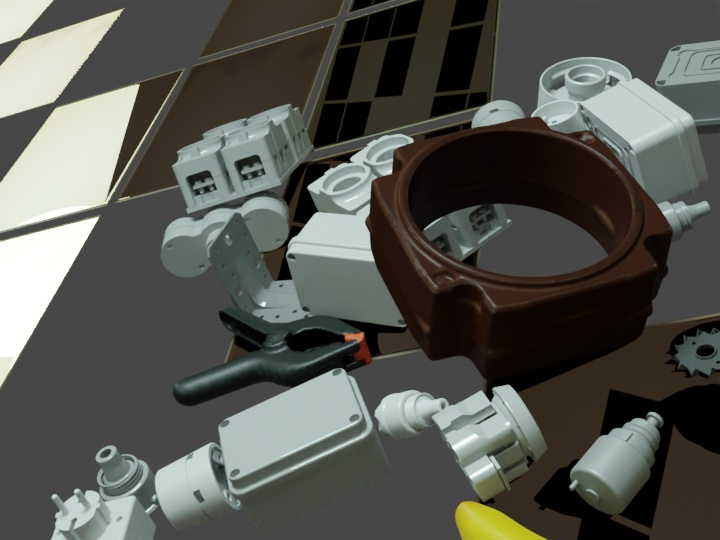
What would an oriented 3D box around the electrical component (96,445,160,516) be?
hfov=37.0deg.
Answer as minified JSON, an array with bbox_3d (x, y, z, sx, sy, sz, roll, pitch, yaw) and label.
[{"bbox_3d":[-0.185,0.165,0.844,0.048,0.062,0.048,-17,33,11],"label":"electrical component"}]

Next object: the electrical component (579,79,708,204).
[{"bbox_3d":[0.249,-0.112,0.947,0.057,0.078,0.113,-26,32,-1],"label":"electrical component"}]

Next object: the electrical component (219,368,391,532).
[{"bbox_3d":[-0.043,0.132,0.803,0.113,0.057,0.078,-25,32,-1],"label":"electrical component"}]

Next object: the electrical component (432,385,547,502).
[{"bbox_3d":[0.091,0.115,0.740,0.057,0.058,0.078,-30,33,-3],"label":"electrical component"}]

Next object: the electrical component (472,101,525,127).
[{"bbox_3d":[0.142,-0.134,1.072,0.055,0.055,0.047,-19,36,8],"label":"electrical component"}]

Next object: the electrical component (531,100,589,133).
[{"bbox_3d":[0.185,-0.121,1.003,0.044,0.077,0.079,-24,32,-1],"label":"electrical component"}]

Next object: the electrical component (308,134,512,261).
[{"bbox_3d":[0.041,-0.066,1.033,0.105,0.060,0.186,-35,34,-17],"label":"electrical component"}]

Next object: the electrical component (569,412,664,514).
[{"bbox_3d":[0.170,0.122,0.694,0.078,0.040,0.040,-42,36,-26],"label":"electrical component"}]

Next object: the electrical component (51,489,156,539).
[{"bbox_3d":[-0.202,0.191,0.802,0.066,0.076,0.047,-15,33,14],"label":"electrical component"}]

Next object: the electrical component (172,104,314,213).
[{"bbox_3d":[-0.126,-0.128,1.182,0.105,0.060,0.186,-16,15,13],"label":"electrical component"}]

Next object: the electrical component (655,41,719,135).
[{"bbox_3d":[0.338,-0.169,0.991,0.113,0.057,0.078,-1,39,33],"label":"electrical component"}]

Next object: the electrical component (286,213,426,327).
[{"bbox_3d":[0.000,0.000,0.936,0.113,0.078,0.057,7,40,26],"label":"electrical component"}]

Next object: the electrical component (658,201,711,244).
[{"bbox_3d":[0.256,-0.040,0.880,0.061,0.035,0.035,-21,32,2],"label":"electrical component"}]

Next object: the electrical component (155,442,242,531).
[{"bbox_3d":[-0.122,0.165,0.811,0.047,0.055,0.055,-25,32,7],"label":"electrical component"}]

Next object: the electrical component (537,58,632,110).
[{"bbox_3d":[0.226,-0.169,1.082,0.099,0.064,0.099,-6,39,5],"label":"electrical component"}]

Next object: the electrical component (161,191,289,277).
[{"bbox_3d":[-0.139,-0.028,1.103,0.138,0.052,0.073,-18,32,9],"label":"electrical component"}]

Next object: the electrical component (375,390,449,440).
[{"bbox_3d":[0.041,0.105,0.795,0.061,0.035,0.035,-22,24,47],"label":"electrical component"}]
